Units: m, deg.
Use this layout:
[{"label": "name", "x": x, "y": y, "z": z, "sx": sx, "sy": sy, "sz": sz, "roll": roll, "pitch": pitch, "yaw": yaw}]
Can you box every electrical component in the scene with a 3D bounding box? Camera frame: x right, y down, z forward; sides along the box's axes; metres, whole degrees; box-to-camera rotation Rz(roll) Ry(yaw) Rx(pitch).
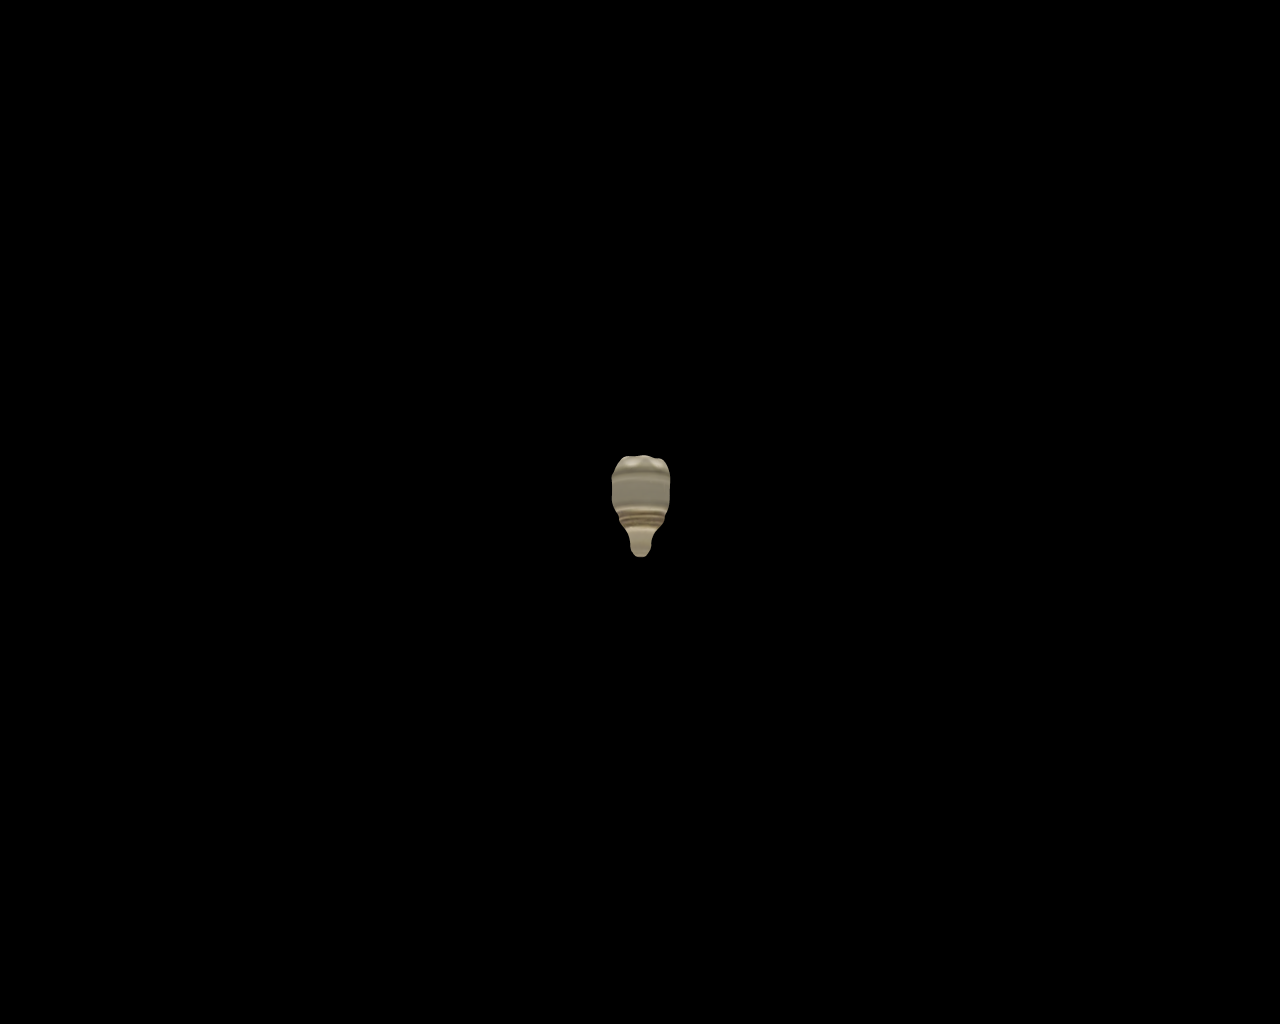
[{"label": "electrical component", "x": 0.001, "y": -0.003, "z": 0.650, "sx": 0.035, "sy": 0.061, "sz": 0.035, "roll": 0, "pitch": -9, "yaw": 0}]
